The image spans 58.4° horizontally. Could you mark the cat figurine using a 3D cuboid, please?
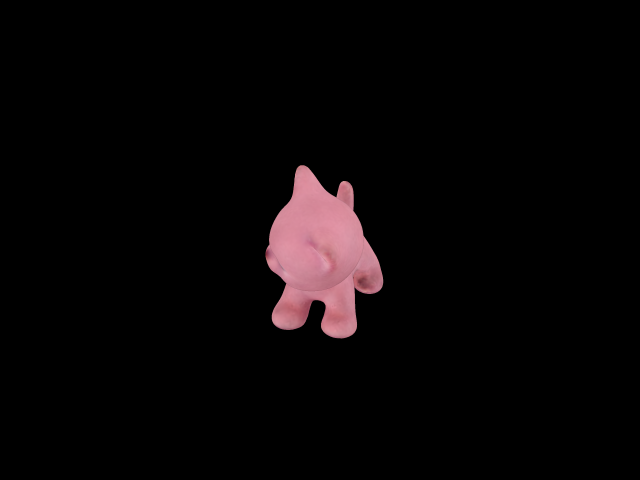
[{"bbox_3d":[0.004,0.001,0.400,0.067,0.118,0.128,8,28,16],"label":"cat figurine"}]
